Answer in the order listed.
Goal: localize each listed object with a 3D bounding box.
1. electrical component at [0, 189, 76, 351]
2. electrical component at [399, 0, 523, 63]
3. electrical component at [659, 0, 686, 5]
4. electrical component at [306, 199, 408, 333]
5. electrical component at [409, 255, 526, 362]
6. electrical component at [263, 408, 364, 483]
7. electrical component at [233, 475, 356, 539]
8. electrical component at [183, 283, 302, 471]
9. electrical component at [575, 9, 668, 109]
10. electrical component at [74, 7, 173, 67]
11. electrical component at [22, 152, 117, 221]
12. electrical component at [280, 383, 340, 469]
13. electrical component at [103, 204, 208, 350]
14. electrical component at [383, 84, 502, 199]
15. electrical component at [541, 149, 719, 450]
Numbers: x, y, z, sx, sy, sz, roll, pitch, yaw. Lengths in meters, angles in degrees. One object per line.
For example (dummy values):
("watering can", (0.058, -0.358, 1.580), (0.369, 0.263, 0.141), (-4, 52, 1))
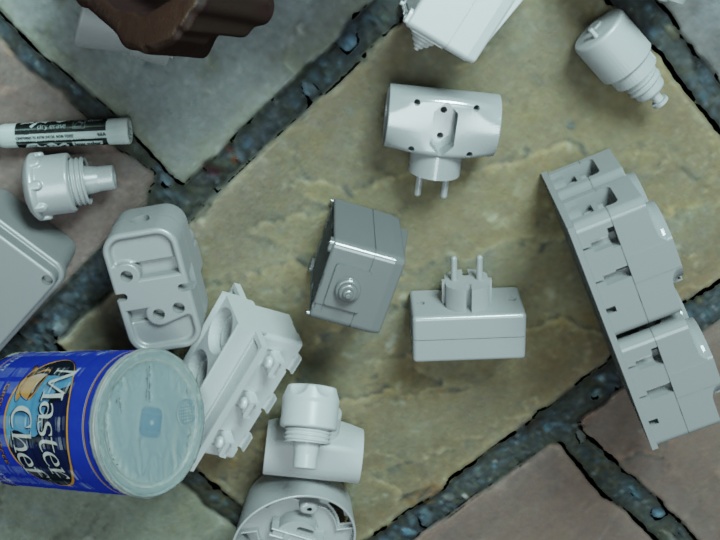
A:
("electrical component", (-0.272, 0.008, 0.784), (0.078, 0.057, 0.113), (40, 109, -17))
("electrical component", (0.069, -0.179, 0.697), (0.061, 0.061, 0.096), (28, 112, -13))
("electrical component", (0.183, -0.211, 0.687), (0.078, 0.058, 0.057), (16, 117, -8))
("electrical component", (0.000, 0.000, 0.762), (0.061, 0.096, 0.061), (16, 114, -8))
("electrical component", (0.079, 0.024, 0.801), (0.083, 0.047, 0.075), (-2, 115, 0))
("electrical component", (-0.035, 0.128, 0.850), (0.077, 0.044, 0.079), (6, 115, -4))
("electrical component", (-0.053, 0.210, 0.878), (0.099, 0.064, 0.099), (0, 115, -1))
("electrical component", (-0.100, 0.083, 0.817), (0.063, 0.078, 0.121), (17, 116, -33))
("electrical component", (0.181, -0.140, 0.729), (0.040, 0.040, 0.078), (-41, 109, 17))
("electrical component", (-0.152, -0.160, 0.716), (0.065, 0.044, 0.044), (16, 114, -13))
("electrical component", (-0.204, -0.062, 0.760), (0.062, 0.048, 0.048), (-8, 115, -4))
("electrical component", (-0.038, 0.117, 0.802), (0.043, 0.043, 0.062), (6, 77, -3))
("electrical component", (-0.146, 0.003, 0.782), (0.054, 0.059, 0.095), (-9, 115, 4))
("electrical component", (0.054, -0.087, 0.751), (0.077, 0.043, 0.079), (5, 115, -3))
("electrical component", (0.197, 0.017, 0.768), (0.060, 0.105, 0.186), (-22, 114, 9))
